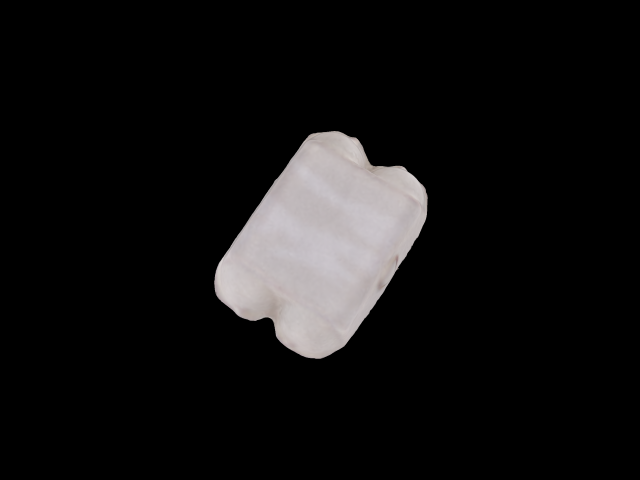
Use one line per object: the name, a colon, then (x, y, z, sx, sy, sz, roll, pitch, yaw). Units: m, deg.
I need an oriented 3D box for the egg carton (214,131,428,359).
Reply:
egg carton: (0.004, 0.001, 0.400, 0.107, 0.069, 0.150, 31, 79, 7)
